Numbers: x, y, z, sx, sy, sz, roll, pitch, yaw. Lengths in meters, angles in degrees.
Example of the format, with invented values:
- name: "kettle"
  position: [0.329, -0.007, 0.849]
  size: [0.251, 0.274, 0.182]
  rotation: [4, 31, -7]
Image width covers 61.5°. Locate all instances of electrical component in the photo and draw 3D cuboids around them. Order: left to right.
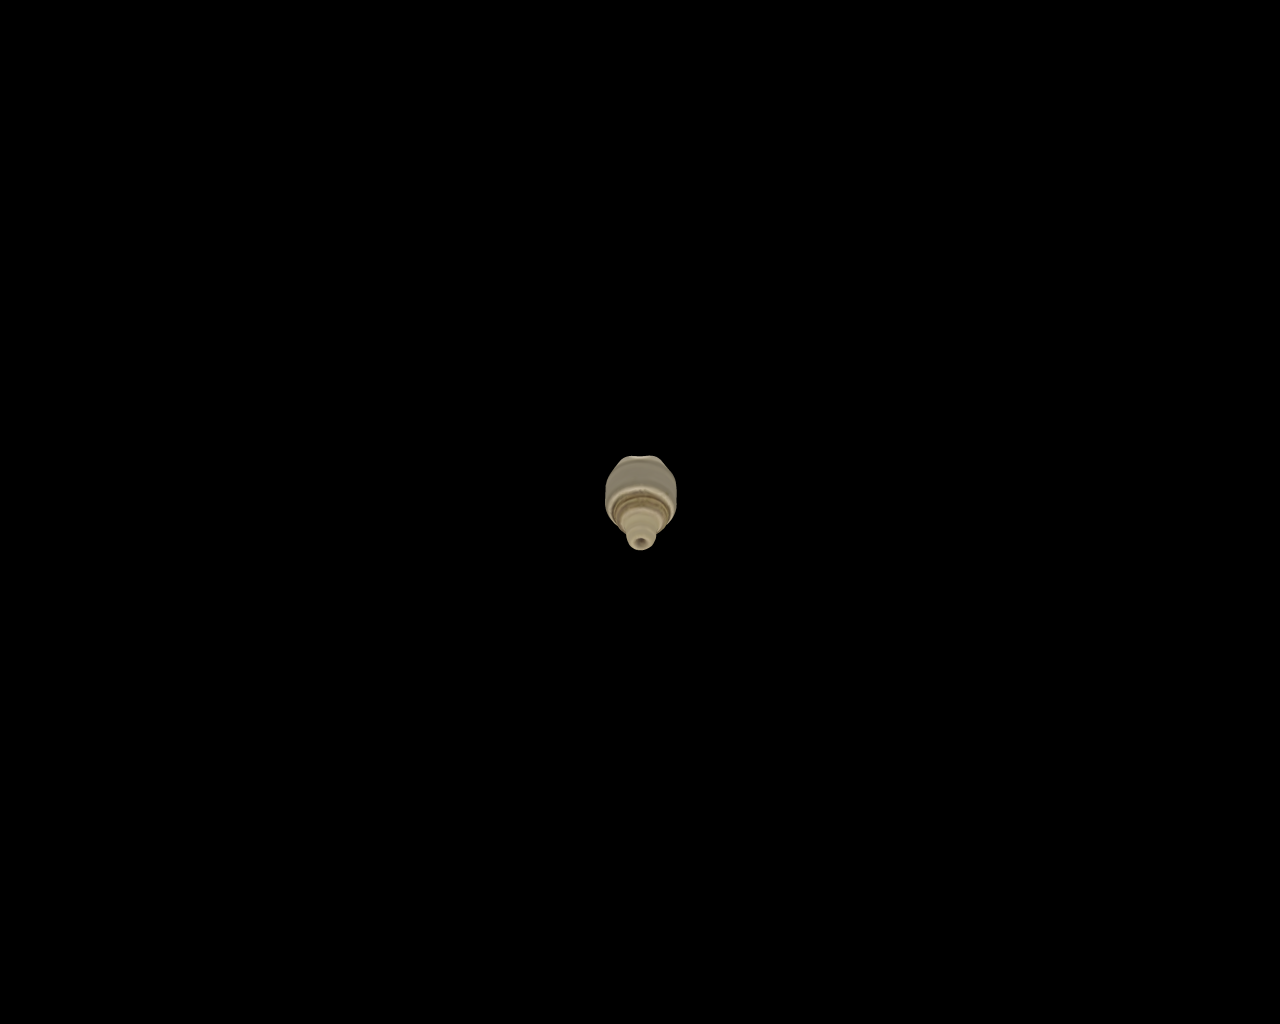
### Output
- name: "electrical component"
  position: [0.001, -0.003, 0.650]
  size: [0.043, 0.043, 0.062]
  rotation: [0, 44, 0]
